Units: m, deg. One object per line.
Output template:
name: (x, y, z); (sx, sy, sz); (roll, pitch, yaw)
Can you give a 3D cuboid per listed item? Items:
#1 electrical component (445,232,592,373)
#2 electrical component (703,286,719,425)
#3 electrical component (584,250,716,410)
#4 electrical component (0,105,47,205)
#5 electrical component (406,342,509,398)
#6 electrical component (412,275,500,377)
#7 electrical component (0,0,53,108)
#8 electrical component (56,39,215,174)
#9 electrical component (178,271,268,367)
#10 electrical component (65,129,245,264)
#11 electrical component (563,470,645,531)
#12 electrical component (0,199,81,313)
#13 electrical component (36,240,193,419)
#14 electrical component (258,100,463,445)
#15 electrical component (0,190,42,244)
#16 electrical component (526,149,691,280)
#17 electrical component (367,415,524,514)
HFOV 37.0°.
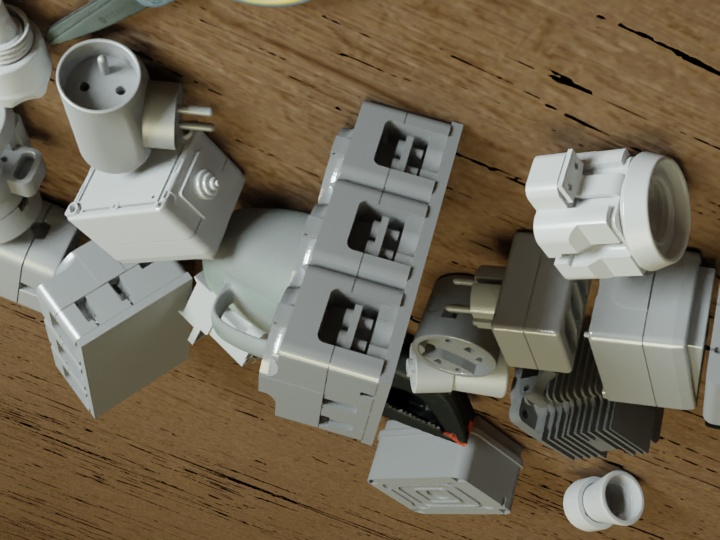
electrical component: (0.088, 0.017, 0.624); (0.077, 0.065, 0.047); (5, 149, 24)
electrical component: (0.209, 0.035, 0.557); (0.050, 0.089, 0.055); (8, 151, 20)
electrical component: (0.171, 0.037, 0.615); (0.061, 0.061, 0.096); (5, 149, 25)
electrical component: (-0.237, -0.079, 0.658); (0.078, 0.058, 0.057); (17, 155, 3)
electrical component: (0.064, 0.065, 0.729); (0.065, 0.044, 0.044); (-1, 152, -5)
electrical component: (0.066, 0.035, 0.691); (0.055, 0.047, 0.055); (14, 152, 8)
electrical component: (-0.190, -0.120, 0.570); (0.043, 0.043, 0.062); (14, 151, 8)
electrical component: (-0.119, -0.085, 0.586); (0.079, 0.043, 0.077); (5, 161, -4)
electrical component: (-0.084, 0.028, 0.740); (0.064, 0.042, 0.081); (45, 140, 9)
electrical component: (-0.114, -0.042, 0.644); (0.096, 0.061, 0.061); (-3, 145, 35)
electrical component: (0.202, 0.193, 0.896); (0.045, 0.045, 0.055); (27, 152, -16)
electrical component: (-0.242, -0.013, 0.782); (0.059, 0.053, 0.095); (24, 152, -10)
electrical component: (-0.178, 0.037, 0.787); (0.061, 0.089, 0.150); (50, 156, 15)
electrical component: (0.000, 0.000, 0.555); (0.062, 0.150, 0.089); (16, 152, 2)
electrical component: (-0.248, -0.052, 0.716); (0.055, 0.055, 0.047); (7, 147, 21)
electrical component: (0.126, -0.028, 0.530); (0.057, 0.058, 0.078); (-3, 145, 39)
electrical component: (0.073, 0.165, 0.911); (0.113, 0.057, 0.078); (-13, 139, 45)
